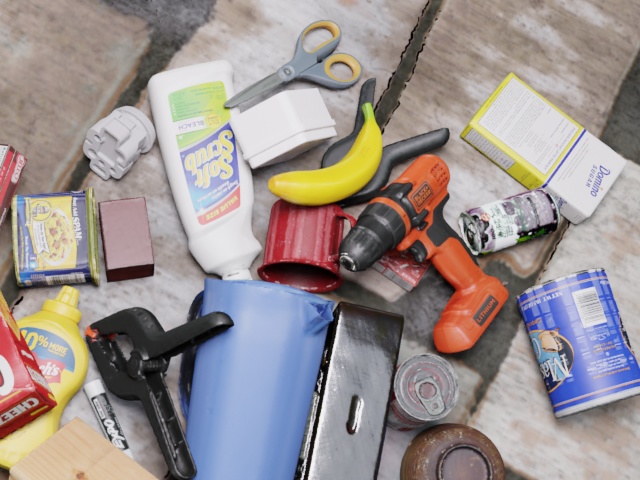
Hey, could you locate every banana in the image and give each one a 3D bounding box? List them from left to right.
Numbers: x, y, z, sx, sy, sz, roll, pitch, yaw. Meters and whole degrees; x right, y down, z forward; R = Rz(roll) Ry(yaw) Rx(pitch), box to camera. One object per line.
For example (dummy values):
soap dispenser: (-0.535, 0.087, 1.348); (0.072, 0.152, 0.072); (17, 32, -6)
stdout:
banana: (0.017, -0.077, 1.138); (0.069, 0.037, 0.197); (48, 45, -1)

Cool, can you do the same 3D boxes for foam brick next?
foam brick: (-0.207, -0.001, 1.139); (0.051, 0.053, 0.078); (-7, 75, -11)

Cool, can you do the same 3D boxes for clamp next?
clamp: (-0.163, 0.114, 1.050); (0.036, 0.210, 0.165); (9, 106, -45)
clamp: (0.066, -0.096, 1.217); (0.120, 0.039, 0.171); (27, 74, 17)

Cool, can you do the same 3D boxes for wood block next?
wood block: (-0.187, 0.274, 1.001); (0.206, 0.090, 0.090); (34, 43, 18)

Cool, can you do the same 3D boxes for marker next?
marker: (-0.211, 0.201, 1.096); (0.020, 0.020, 0.121); (-23, 79, -15)

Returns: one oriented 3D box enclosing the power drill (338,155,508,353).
power drill: (0.113, 0.026, 1.131); (0.184, 0.057, 0.187); (-45, 111, -36)

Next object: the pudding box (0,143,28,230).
pudding box: (-0.372, -0.058, 1.113); (0.114, 0.039, 0.090); (8, 69, 21)

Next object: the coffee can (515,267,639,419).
coffee can: (0.284, 0.113, 1.161); (0.102, 0.103, 0.140); (-13, 76, -13)

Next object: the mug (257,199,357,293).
mug: (-0.008, 0.001, 1.145); (0.093, 0.117, 0.081); (30, 58, -44)

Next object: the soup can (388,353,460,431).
soup can: (0.099, 0.161, 1.116); (0.068, 0.102, 0.068); (3, 73, -9)

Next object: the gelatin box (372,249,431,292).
gelatin box: (0.086, 0.003, 1.199); (0.089, 0.030, 0.073); (34, 71, 1)

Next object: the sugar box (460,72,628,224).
sugar box: (0.262, -0.107, 1.254); (0.176, 0.048, 0.093); (40, 71, 0)

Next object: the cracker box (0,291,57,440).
cracker box: (-0.378, 0.106, 1.034); (0.164, 0.072, 0.214); (-31, 67, -6)

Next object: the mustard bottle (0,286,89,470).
mustard bottle: (-0.289, 0.136, 1.082); (0.096, 0.058, 0.191); (19, 71, 3)

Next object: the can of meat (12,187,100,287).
can of meat: (-0.278, -0.001, 1.126); (0.084, 0.057, 0.102); (-4, 74, -8)

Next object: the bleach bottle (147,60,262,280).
bleach bottle: (-0.113, -0.066, 1.171); (0.102, 0.068, 0.251); (-14, 79, -14)

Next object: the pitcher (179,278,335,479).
pitcher: (-0.077, 0.161, 1.066); (0.145, 0.149, 0.243); (11, 86, -4)

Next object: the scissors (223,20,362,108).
scissors: (-0.021, -0.180, 1.215); (0.096, 0.016, 0.201); (41, 54, -6)
